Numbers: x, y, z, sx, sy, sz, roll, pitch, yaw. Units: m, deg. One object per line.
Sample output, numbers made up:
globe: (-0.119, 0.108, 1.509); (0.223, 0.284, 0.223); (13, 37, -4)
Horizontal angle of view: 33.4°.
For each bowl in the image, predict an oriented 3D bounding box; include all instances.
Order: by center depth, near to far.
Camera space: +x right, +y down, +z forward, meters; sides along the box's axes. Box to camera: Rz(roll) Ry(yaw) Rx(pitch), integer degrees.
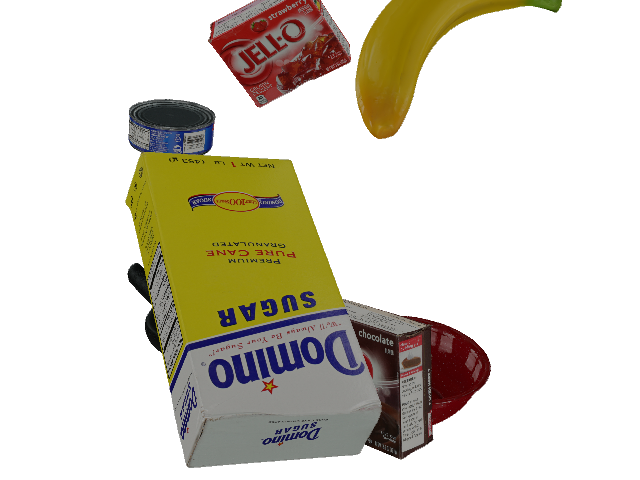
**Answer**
bowl: (0.081, 0.135, 1.035); (0.162, 0.055, 0.162); (3, 25, -2)

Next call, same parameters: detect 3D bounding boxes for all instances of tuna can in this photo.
tuna can: (-0.149, -0.112, 1.067); (0.086, 0.034, 0.086); (5, 25, -3)

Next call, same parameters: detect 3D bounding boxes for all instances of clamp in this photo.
clamp: (-0.139, 0.069, 1.148); (0.120, 0.039, 0.171); (-16, 39, -7)

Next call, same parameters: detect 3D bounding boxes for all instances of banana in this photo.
banana: (0.071, -0.127, 0.635); (0.070, 0.037, 0.197); (33, 52, 24)

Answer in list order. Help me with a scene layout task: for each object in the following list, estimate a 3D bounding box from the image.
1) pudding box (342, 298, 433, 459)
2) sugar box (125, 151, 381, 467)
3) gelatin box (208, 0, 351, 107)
pudding box: (0.028, 0.092, 0.754); (0.039, 0.090, 0.114); (-17, 20, -41)
sugar box: (-0.039, 0.029, 0.553); (0.093, 0.048, 0.176); (0, 45, -25)
gelatin box: (-0.032, -0.154, 0.835); (0.089, 0.030, 0.073); (-23, -52, 19)
